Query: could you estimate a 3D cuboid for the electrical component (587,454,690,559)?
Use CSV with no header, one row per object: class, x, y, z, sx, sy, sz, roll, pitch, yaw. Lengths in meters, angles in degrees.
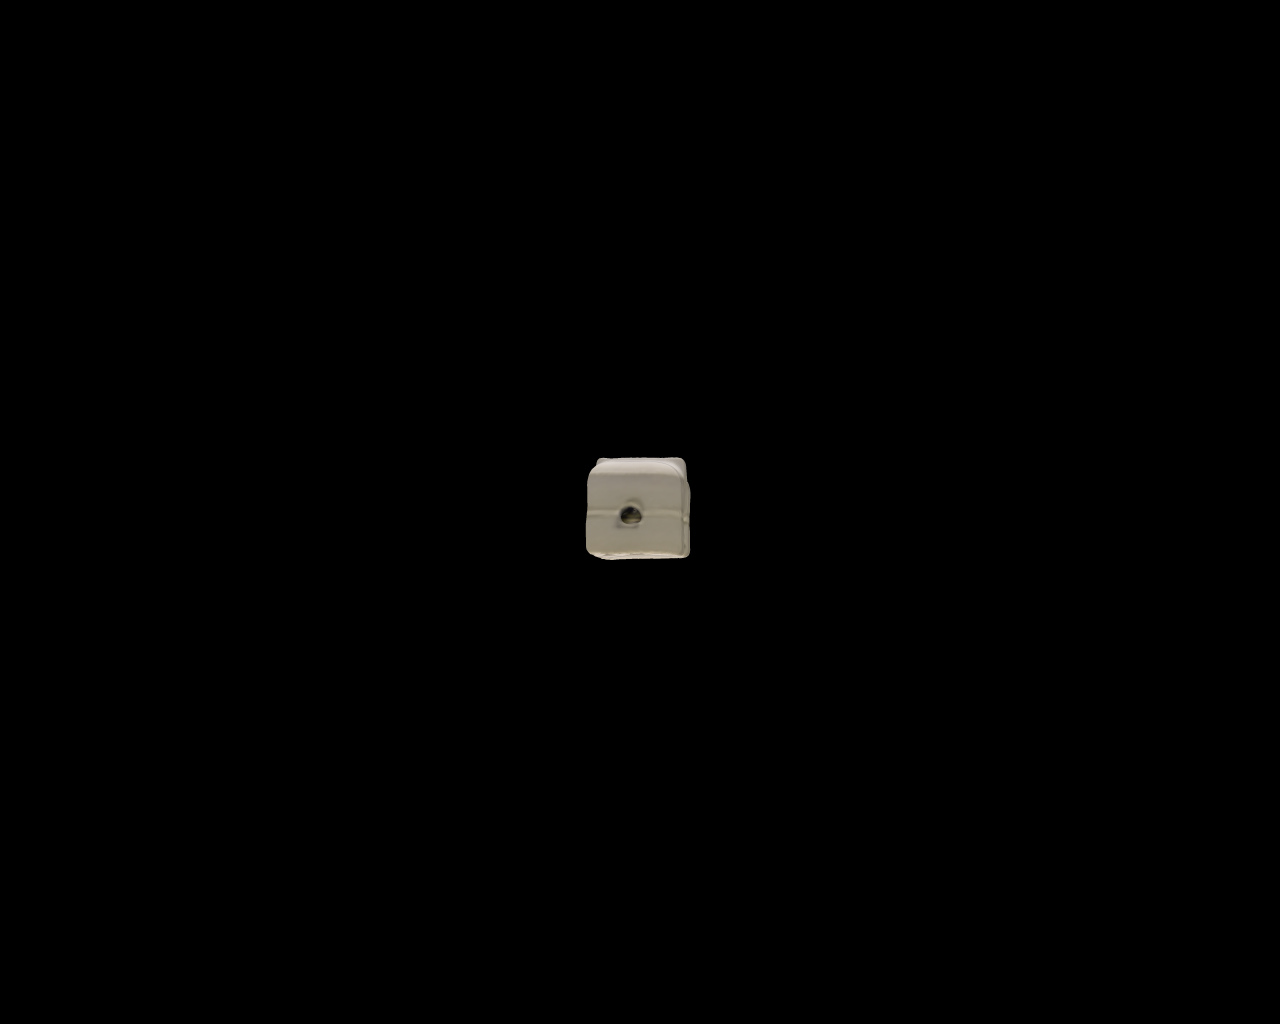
electrical component,0.001,-0.003,0.650,0.054,0.059,0.095,-1,-4,8
